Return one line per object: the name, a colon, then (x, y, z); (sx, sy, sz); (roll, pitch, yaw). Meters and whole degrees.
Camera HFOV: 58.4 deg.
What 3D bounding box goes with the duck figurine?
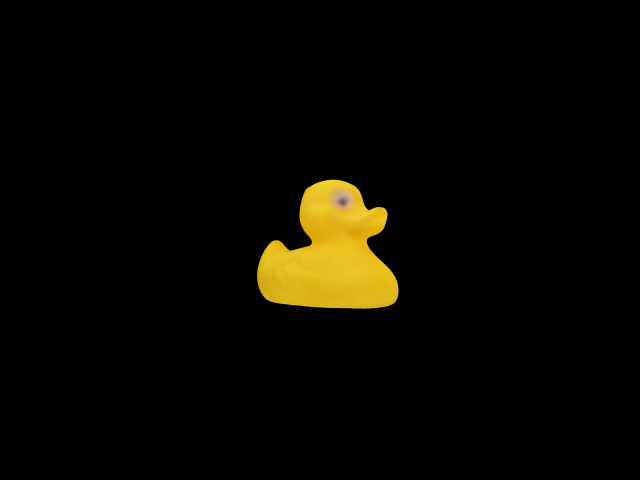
duck figurine: (0.004, 0.001, 0.400); (0.104, 0.086, 0.078); (0, 0, 32)
